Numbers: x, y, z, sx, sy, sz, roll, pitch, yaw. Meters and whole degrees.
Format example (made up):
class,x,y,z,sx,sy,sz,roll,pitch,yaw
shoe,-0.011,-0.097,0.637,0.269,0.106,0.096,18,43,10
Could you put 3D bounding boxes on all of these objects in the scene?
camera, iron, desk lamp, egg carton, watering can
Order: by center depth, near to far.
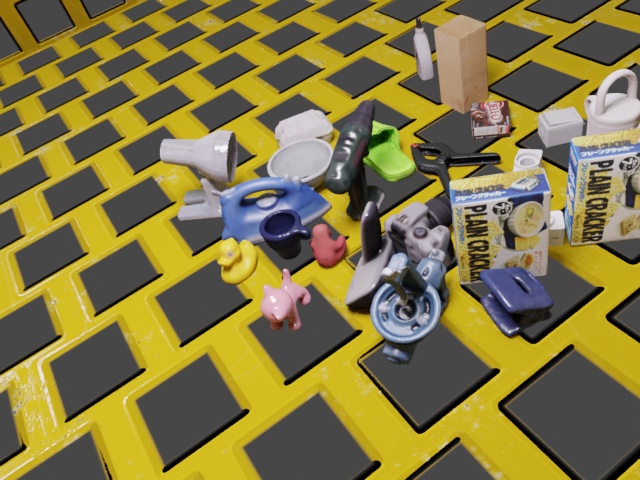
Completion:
class,x,y,z,sx,sy,sz,roll,pitch,yaw
camera,0.217,-0.028,1.146,0.137,0.101,0.142,-38,47,-19
watering can,0.609,-0.256,1.171,0.101,0.194,0.172,-40,48,-21
iron,-0.112,-0.090,1.291,0.258,0.142,0.118,-17,44,2
desk lamp,-0.274,-0.157,1.359,0.203,0.214,0.118,-6,45,13
egg carton,-0.043,-0.283,1.512,0.150,0.069,0.107,-23,44,-4

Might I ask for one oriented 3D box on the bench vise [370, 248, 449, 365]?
class,x,y,z,sx,sy,sz,roll,pitch,yaw
bench vise,0.148,0.078,0.978,0.121,0.220,0.207,0,47,19

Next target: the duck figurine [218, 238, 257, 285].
class,x,y,z,sx,sy,sz,roll,pitch,yaw
duck figurine,-0.184,0.032,1.234,0.077,0.086,0.105,10,51,27

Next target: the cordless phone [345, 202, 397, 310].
class,x,y,z,sx,sy,sz,roll,pitch,yaw
cordless phone,0.087,0.031,1.070,0.094,0.185,0.147,2,48,21

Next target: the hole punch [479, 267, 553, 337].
class,x,y,z,sx,sy,sz,roll,pitch,yaw
hole punch,0.339,0.092,0.993,0.101,0.091,0.108,-24,44,-5

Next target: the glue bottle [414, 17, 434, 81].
class,x,y,z,sx,sy,sz,roll,pitch,yaw
glue bottle,0.279,-0.530,1.572,0.037,0.173,0.078,-18,44,2

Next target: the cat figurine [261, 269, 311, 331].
class,x,y,z,sx,sy,sz,roll,pitch,yaw
cat figurine,-0.073,0.115,1.091,0.067,0.118,0.128,0,47,19

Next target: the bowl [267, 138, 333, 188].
class,x,y,z,sx,sy,sz,roll,pitch,yaw
bowl,-0.040,-0.170,1.393,0.167,0.075,0.167,-10,44,10

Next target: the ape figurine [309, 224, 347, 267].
class,x,y,z,sx,sy,sz,roll,pitch,yaw
ape figurine,0.011,0.004,1.191,0.077,0.092,0.076,8,50,26

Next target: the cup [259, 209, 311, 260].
class,x,y,z,sx,sy,sz,roll,pitch,yaw
cup,-0.062,-0.002,1.220,0.117,0.095,0.092,12,51,28

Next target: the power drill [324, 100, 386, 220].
class,x,y,z,sx,sy,sz,roll,pitch,yaw
power drill,0.083,-0.158,1.243,0.075,0.209,0.230,7,49,25
